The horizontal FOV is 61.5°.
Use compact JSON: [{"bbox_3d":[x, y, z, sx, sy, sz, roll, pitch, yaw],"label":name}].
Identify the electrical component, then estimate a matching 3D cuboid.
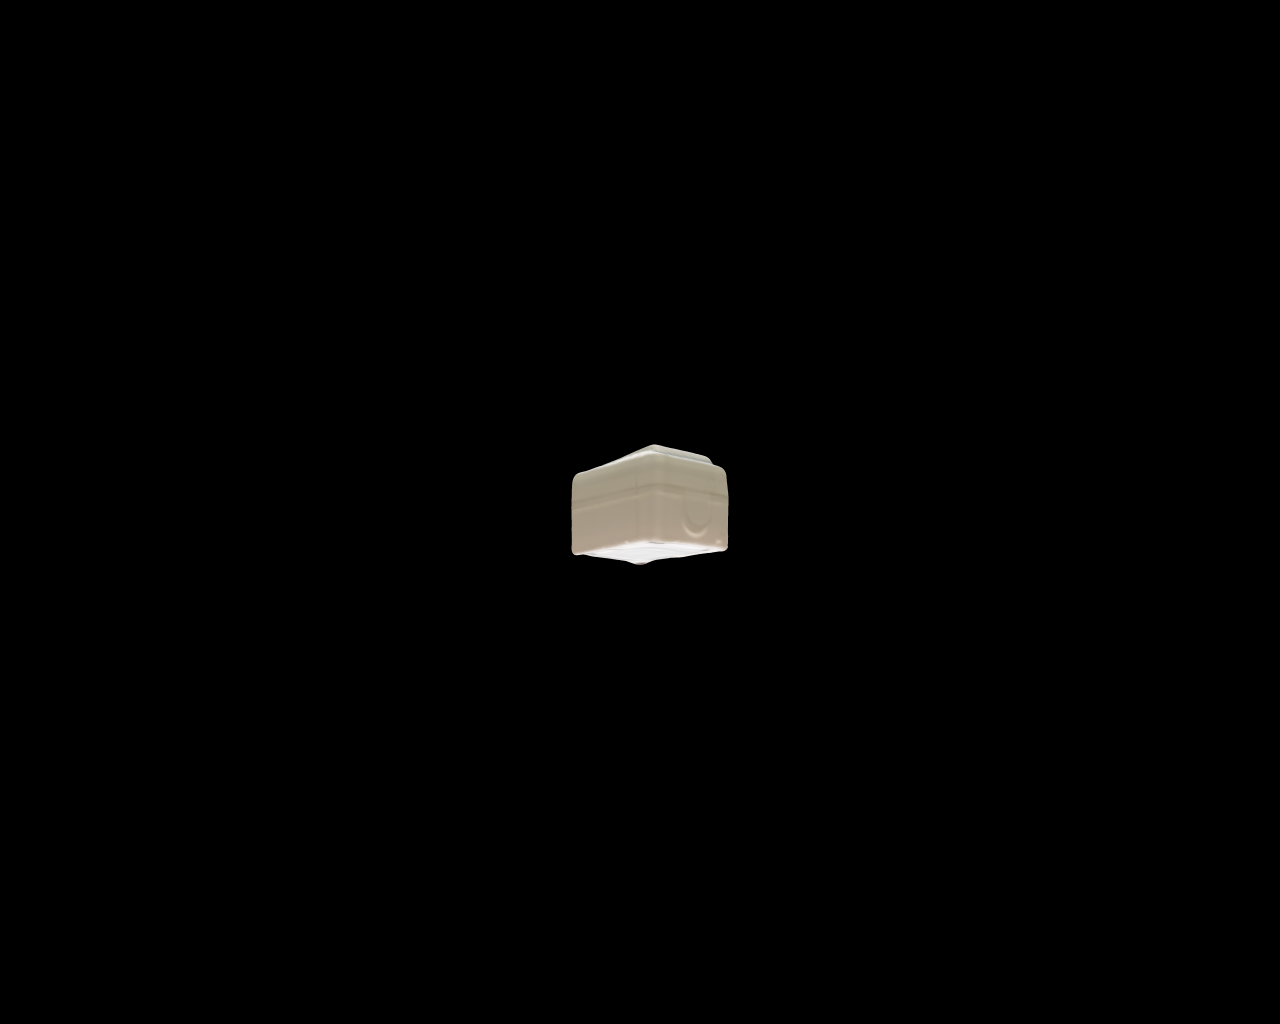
[{"bbox_3d":[0.001,-0.003,0.650,0.062,0.061,0.096,10,-14,-42],"label":"electrical component"}]
